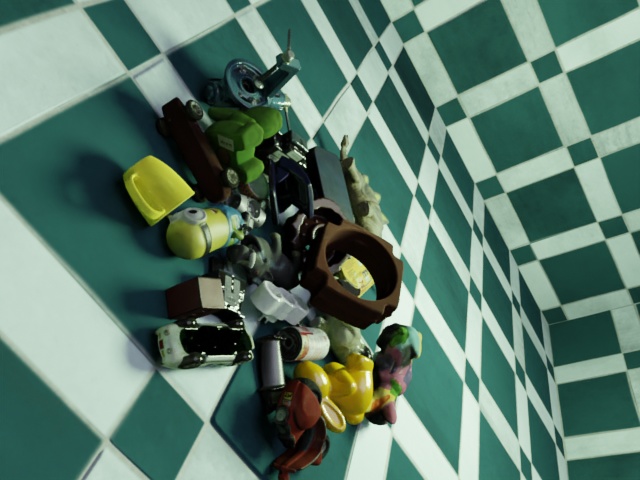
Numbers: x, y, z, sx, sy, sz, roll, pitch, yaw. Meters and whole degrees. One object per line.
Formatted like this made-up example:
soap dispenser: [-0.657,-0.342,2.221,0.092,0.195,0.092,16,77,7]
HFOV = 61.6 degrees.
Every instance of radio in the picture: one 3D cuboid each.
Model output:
radio: [0.012,-0.119,1.375,0.131,0.073,0.229,15,57,-55]

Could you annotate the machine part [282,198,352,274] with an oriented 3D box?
machine part: [-0.003,-0.004,1.221,0.179,0.056,0.179,6,79,-32]

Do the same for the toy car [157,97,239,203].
toy car: [-0.224,-0.163,0.988,0.202,0.089,0.053,63,29,-6]

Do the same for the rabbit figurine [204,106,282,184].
rabbit figurine: [-0.151,-0.207,1.071,0.170,0.159,0.121,-47,142,-40]

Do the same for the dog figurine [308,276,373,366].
dog figurine: [0.060,0.198,1.231,0.172,0.121,0.190,-71,145,-42]

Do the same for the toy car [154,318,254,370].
toy car: [-0.179,0.169,0.873,0.201,0.056,0.073,16,52,-57]

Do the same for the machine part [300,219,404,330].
machine part: [0.067,0.071,1.125,0.201,0.087,0.201,26,46,-11]

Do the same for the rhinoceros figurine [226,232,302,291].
rhinoceros figurine: [-0.111,0.046,1.060,0.190,0.073,0.112,35,56,-51]

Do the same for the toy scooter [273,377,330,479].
toy scooter: [-0.042,0.344,0.949,0.135,0.075,0.183,-37,120,-49]

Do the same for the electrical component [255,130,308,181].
electrical component: [-0.094,-0.185,1.174,0.114,0.134,0.058,30,44,-50]

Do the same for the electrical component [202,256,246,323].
electrical component: [-0.171,0.082,0.953,0.074,0.048,0.119,37,43,-44]

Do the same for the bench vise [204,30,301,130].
bench vise: [-0.116,-0.326,1.147,0.223,0.241,0.129,9,66,-40]

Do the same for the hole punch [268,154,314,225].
hole punch: [-0.065,-0.107,1.133,0.142,0.092,0.116,83,-4,-51]

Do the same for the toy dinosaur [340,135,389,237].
toy dinosaur: [0.126,-0.071,1.506,0.198,0.105,0.471,7,69,-62]

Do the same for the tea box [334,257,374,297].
tea box: [0.074,0.090,1.338,0.169,0.068,0.098,-26,94,-60]

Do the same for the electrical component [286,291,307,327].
electrical component: [-0.052,0.150,1.132,0.094,0.021,0.063,53,32,-25]

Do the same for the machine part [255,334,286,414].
machine part: [-0.083,0.245,0.997,0.084,0.039,0.139,3,74,-50]

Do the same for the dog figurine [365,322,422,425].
dog figurine: [0.160,0.318,1.242,0.219,0.109,0.191,-56,164,-58]

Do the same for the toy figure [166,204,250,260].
toy figure: [-0.192,-0.017,0.950,0.180,0.082,0.089,-9,79,-63]

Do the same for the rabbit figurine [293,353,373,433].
rabbit figurine: [0.012,0.300,1.071,0.173,0.122,0.162,29,58,-37]
